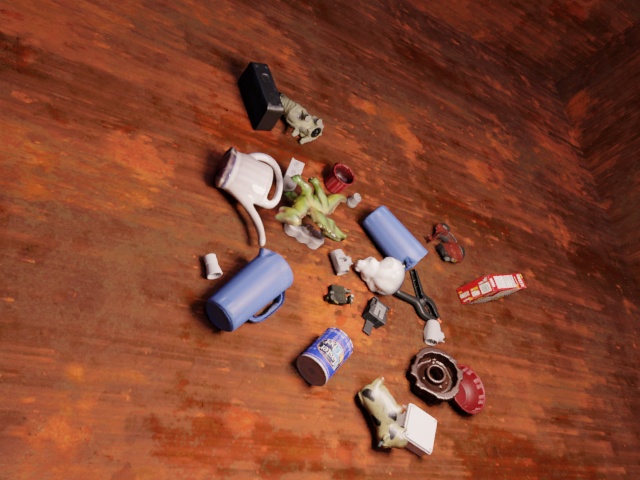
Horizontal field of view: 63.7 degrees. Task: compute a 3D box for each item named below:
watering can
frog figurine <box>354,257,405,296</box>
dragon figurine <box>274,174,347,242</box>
[{"bbox_3d":[-0.225,-0.157,1.614,0.223,0.102,0.356,24,49,-21],"label":"watering can"},{"bbox_3d":[0.201,0.110,1.733,0.158,0.135,0.126,26,33,-22],"label":"frog figurine"},{"bbox_3d":[0.005,-0.085,1.690,0.410,0.120,0.247,5,48,-45],"label":"dragon figurine"}]
